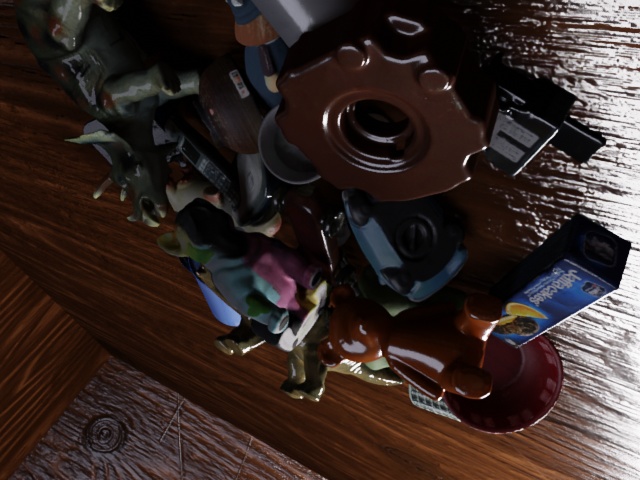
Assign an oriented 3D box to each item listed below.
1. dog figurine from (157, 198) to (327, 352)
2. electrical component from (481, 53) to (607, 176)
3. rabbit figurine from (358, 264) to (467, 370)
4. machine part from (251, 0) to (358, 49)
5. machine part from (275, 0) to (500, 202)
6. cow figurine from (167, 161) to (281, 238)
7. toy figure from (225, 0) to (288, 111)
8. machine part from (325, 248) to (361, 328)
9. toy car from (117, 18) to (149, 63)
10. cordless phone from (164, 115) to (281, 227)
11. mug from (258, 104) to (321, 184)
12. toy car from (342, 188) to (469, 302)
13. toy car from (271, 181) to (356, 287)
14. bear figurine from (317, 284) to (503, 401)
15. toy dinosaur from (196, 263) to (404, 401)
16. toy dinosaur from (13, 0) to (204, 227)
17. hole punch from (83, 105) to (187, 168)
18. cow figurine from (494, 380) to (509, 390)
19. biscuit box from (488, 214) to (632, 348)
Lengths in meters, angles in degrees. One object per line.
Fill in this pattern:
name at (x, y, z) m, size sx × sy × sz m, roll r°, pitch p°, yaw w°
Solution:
dog figurine at (-0.104, 0.036, 0.708) m, size 0.219 × 0.108 × 0.191 m, roll 33°, pitch 160°, yaw 18°
electrical component at (0.176, -0.094, 0.455) m, size 0.119 × 0.048 × 0.075 m, roll 36°, pitch 152°, yaw 2°
rabbit figurine at (0.114, 0.103, 0.742) m, size 0.159 × 0.121 × 0.170 m, roll 5°, pitch 142°, yaw 32°
machine part at (-0.023, -0.217, 0.446) m, size 0.243 × 0.079 × 0.079 m, roll 48°, pitch 149°, yaw -22°
machine part at (0.050, -0.101, 0.433) m, size 0.179 × 0.056 × 0.179 m, roll 15°, pitch 149°, yaw 9°
cow figurine at (-0.147, -0.043, 0.837) m, size 0.195 × 0.085 × 0.127 m, roll 15°, pitch 140°, yaw 28°
toy figure at (-0.055, -0.198, 0.528) m, size 0.064 × 0.058 × 0.154 m, roll 42°, pitch 162°, yaw 32°
machine part at (0.033, 0.081, 0.789) m, size 0.039 × 0.139 × 0.084 m, roll -10°, pitch 131°, yaw 16°
toy car at (-0.308, -0.250, 0.725) m, size 0.202 × 0.056 × 0.073 m, roll 8°, pitch 148°, yaw 42°
cordless phone at (-0.122, -0.115, 0.706) m, size 0.184 × 0.089 × 0.146 m, roll 43°, pitch 151°, yaw -5°
mug at (-0.009, -0.117, 0.570) m, size 0.081 × 0.109 × 0.107 m, roll 23°, pitch -166°, yaw 5°
toy car at (0.084, -0.012, 0.624) m, size 0.161 × 0.109 × 0.103 m, roll 51°, pitch 166°, yaw -10°
toy car at (-0.001, -0.002, 0.682) m, size 0.089 × 0.053 × 0.202 m, roll 23°, pitch 155°, yaw 24°
bear figurine at (0.097, 0.110, 0.632) m, size 0.196 × 0.120 × 0.132 m, roll 16°, pitch 161°, yaw 7°
toy dinosaur at (-0.003, 0.153, 0.855) m, size 0.471 × 0.198 × 0.105 m, roll 40°, pitch 157°, yaw -29°
toy dinosaur at (-0.259, -0.214, 0.600) m, size 0.192 × 0.131 × 0.404 m, roll -17°, pitch 116°, yaw 22°
hole punch at (-0.261, -0.165, 0.791) m, size 0.116 × 0.092 × 0.142 m, roll -19°, pitch 123°, yaw 23°
cow figurine at (0.230, 0.188, 0.803) m, size 0.167 × 0.068 × 0.098 m, roll 34°, pitch 146°, yaw -6°
biscuit box at (0.245, 0.053, 0.588) m, size 0.059 × 0.063 × 0.202 m, roll 31°, pitch 152°, yaw 6°
